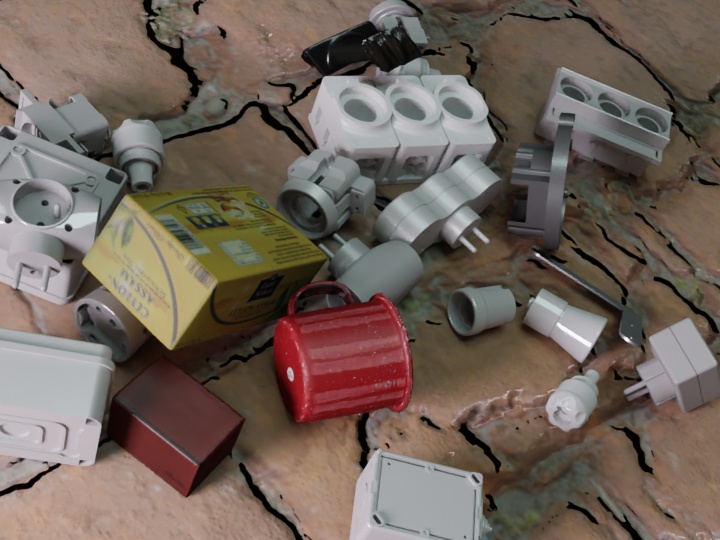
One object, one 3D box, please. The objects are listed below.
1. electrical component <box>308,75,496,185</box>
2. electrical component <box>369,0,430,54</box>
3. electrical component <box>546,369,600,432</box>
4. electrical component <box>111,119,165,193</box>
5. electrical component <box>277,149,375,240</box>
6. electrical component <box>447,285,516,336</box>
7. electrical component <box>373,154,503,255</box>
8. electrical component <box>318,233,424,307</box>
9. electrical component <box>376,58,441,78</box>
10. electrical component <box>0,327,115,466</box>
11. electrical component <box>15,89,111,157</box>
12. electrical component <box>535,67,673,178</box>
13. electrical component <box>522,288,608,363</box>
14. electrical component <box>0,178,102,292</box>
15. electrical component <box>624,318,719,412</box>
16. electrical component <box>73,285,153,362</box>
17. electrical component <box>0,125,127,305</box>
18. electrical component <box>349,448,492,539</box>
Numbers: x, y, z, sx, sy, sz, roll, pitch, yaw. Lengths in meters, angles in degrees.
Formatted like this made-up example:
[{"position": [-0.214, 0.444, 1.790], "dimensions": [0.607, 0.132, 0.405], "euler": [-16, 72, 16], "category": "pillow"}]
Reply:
[{"position": [0.040, -0.134, 1.004], "dimensions": [0.150, 0.061, 0.089], "euler": [-5, 55, -24], "category": "electrical component"}, {"position": [0.037, -0.242, 1.100], "dimensions": [0.066, 0.048, 0.055], "euler": [-4, 62, -23], "category": "electrical component"}, {"position": [0.180, 0.103, 0.885], "dimensions": [0.035, 0.035, 0.061], "euler": [38, 48, 11], "category": "electrical component"}, {"position": [-0.185, -0.092, 0.900], "dimensions": [0.043, 0.043, 0.062], "euler": [0, 54, -20], "category": "electrical component"}, {"position": [-0.034, -0.063, 0.920], "dimensions": [0.078, 0.058, 0.057], "euler": [21, 46, 22], "category": "electrical component"}, {"position": [0.103, 0.033, 0.911], "dimensions": [0.046, 0.040, 0.040], "euler": [-9, 57, -33], "category": "electrical component"}, {"position": [0.082, -0.044, 0.954], "dimensions": [0.074, 0.052, 0.138], "euler": [44, 51, 16], "category": "electrical component"}, {"position": [0.000, 0.000, 0.895], "dimensions": [0.079, 0.043, 0.077], "euler": [42, 51, 14], "category": "electrical component"}, {"position": [0.050, -0.195, 1.070], "dimensions": [0.062, 0.048, 0.048], "euler": [6, 51, -26], "category": "electrical component"}, {"position": [-0.226, 0.083, 0.722], "dimensions": [0.113, 0.078, 0.057], "euler": [11, 53, -12], "category": "electrical component"}, {"position": [-0.248, -0.114, 0.895], "dimensions": [0.064, 0.042, 0.081], "euler": [-31, 69, -38], "category": "electrical component"}, {"position": [0.245, -0.147, 1.089], "dimensions": [0.121, 0.063, 0.078], "euler": [22, 49, -3], "category": "electrical component"}, {"position": [0.174, 0.045, 0.926], "dimensions": [0.065, 0.044, 0.044], "euler": [31, 49, 11], "category": "electrical component"}, {"position": [-0.225, -0.020, 0.754], "dimensions": [0.077, 0.044, 0.079], "euler": [8, 58, -12], "category": "electrical component"}, {"position": [0.258, 0.089, 0.905], "dimensions": [0.076, 0.083, 0.047], "euler": [-28, 59, 8], "category": "electrical component"}, {"position": [-0.176, 0.033, 0.798], "dimensions": [0.055, 0.055, 0.047], "euler": [36, 46, 10], "category": "electrical component"}, {"position": [-0.250, -0.043, 0.828], "dimensions": [0.109, 0.056, 0.108], "euler": [22, 49, -2], "category": "electrical component"}, {"position": [0.044, 0.176, 0.759], "dimensions": [0.096, 0.061, 0.061], "euler": [15, 49, -8], "category": "electrical component"}]
